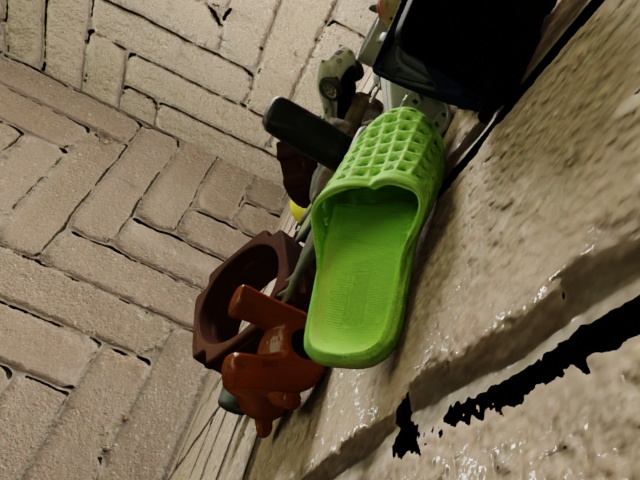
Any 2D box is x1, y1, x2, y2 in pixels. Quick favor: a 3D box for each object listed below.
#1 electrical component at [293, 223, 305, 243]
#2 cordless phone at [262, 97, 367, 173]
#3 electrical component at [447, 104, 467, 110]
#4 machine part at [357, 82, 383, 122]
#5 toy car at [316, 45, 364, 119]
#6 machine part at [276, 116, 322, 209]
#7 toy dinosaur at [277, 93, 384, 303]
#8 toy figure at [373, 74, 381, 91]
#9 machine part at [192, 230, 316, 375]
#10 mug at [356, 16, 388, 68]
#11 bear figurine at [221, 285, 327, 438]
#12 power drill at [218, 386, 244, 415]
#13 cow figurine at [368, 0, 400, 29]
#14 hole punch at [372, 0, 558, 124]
[{"bbox_3d":[-0.027,-0.026,1.219,0.075,0.048,0.119,-65,7,-8],"label":"electrical component"},{"bbox_3d":[0.009,-0.072,0.591,0.146,0.184,0.089,-67,12,-22],"label":"cordless phone"},{"bbox_3d":[0.147,-0.174,0.529,0.102,0.045,0.078,-75,-16,-66],"label":"electrical component"},{"bbox_3d":[0.063,-0.205,1.079,0.243,0.079,0.079,-58,9,33],"label":"machine part"},{"bbox_3d":[0.031,-0.227,0.903,0.073,0.056,0.201,-47,-24,-26],"label":"toy car"},{"bbox_3d":[-0.004,-0.144,0.992,0.056,0.179,0.179,-9,47,38],"label":"machine part"},{"bbox_3d":[0.034,-0.083,0.804,0.471,0.105,0.198,-58,-8,-55],"label":"toy dinosaur"},{"bbox_3d":[0.139,-0.323,1.029,0.058,0.064,0.154,-33,3,-3],"label":"toy figure"},{"bbox_3d":[-0.097,0.098,0.819,0.201,0.087,0.202,-38,35,18],"label":"machine part"},{"bbox_3d":[0.125,-0.302,0.856,0.080,0.107,0.110,-65,12,5],"label":"mug"},{"bbox_3d":[-0.074,0.154,0.641,0.196,0.132,0.120,-47,33,47],"label":"bear figurine"},{"bbox_3d":[-0.111,0.191,0.969,0.207,0.086,0.232,-43,21,59],"label":"power drill"},{"bbox_3d":[0.152,-0.345,0.732,0.195,0.127,0.085,-63,4,-7],"label":"cow figurine"},{"bbox_3d":[0.115,-0.174,0.448,0.142,0.116,0.092,-67,14,-3],"label":"hole punch"}]
